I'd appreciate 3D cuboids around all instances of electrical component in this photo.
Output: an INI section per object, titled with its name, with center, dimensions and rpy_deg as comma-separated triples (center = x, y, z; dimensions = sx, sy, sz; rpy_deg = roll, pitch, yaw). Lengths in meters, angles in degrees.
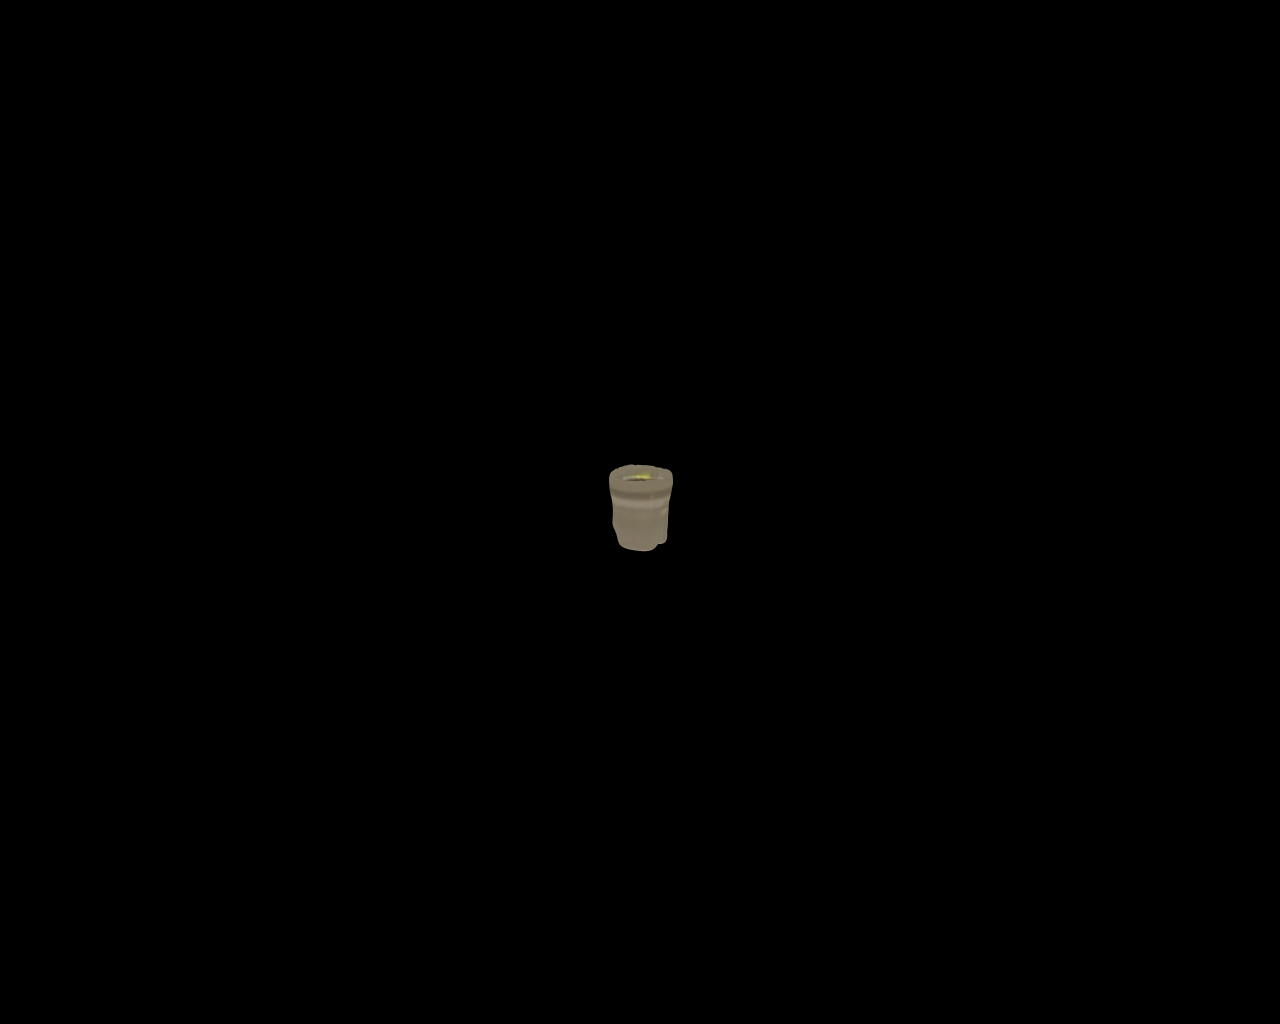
[electrical component]
center = 0.001, -0.003, 0.650
dimensions = 0.040, 0.046, 0.040
rpy_deg = 0, 16, 0
